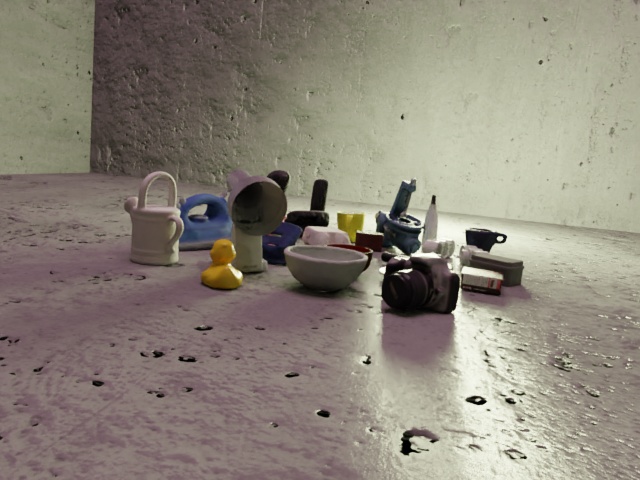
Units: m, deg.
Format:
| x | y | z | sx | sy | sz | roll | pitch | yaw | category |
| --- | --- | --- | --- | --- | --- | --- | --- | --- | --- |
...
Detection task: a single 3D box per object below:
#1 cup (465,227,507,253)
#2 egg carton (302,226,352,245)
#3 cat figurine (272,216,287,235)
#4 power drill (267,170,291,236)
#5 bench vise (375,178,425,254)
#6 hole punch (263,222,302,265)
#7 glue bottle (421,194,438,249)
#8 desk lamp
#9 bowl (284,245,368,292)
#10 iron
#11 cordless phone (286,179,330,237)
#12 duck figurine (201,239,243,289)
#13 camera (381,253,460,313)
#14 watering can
| x | y | z | sx | sy | sz | roll | pitch | yaw | category |
| --- | --- | --- | --- | --- | --- | --- | --- | --- | --- |
| 0.469 | 0.017 | 1.634 | 0.117 | 0.095 | 0.092 | 8 | 9 | 14 | cup |
| 0.014 | 0.005 | 1.510 | 0.107 | 0.069 | 0.150 | 2 | 9 | -20 | egg carton |
| -0.150 | -0.037 | 1.523 | 0.128 | 0.118 | 0.067 | 3 | 9 | -13 | cat figurine |
| -0.128 | -0.101 | 1.655 | 0.076 | 0.208 | 0.229 | 3 | 9 | -16 | power drill |
| 0.223 | -0.080 | 1.701 | 0.206 | 0.220 | 0.122 | 14 | 12 | 43 | bench vise |
| -0.104 | 0.005 | 1.362 | 0.108 | 0.091 | 0.101 | 9 | 9 | 25 | hole punch |
| 0.339 | -0.053 | 1.752 | 0.037 | 0.173 | 0.078 | 5 | 9 | -4 | glue bottle |
| -0.159 | -0.040 | 1.216 | 0.118 | 0.213 | 0.202 | 1 | 10 | -27 | desk lamp |
| 0.009 | 0.060 | 1.131 | 0.167 | 0.075 | 0.167 | 5 | 9 | -1 | bowl |
| -0.313 | -0.053 | 1.449 | 0.118 | 0.141 | 0.259 | 10 | 10 | 28 | iron |
| -0.039 | -0.104 | 1.809 | 0.148 | 0.185 | 0.093 | 0 | 10 | -30 | cordless phone |
| -0.184 | 0.042 | 1.084 | 0.078 | 0.086 | 0.104 | 2 | 9 | -20 | duck figurine |
| 0.165 | 0.074 | 1.047 | 0.137 | 0.101 | 0.142 | -3 | 12 | -45 | camera |
| -0.357 | -0.051 | 1.228 | 0.172 | 0.194 | 0.101 | 8 | 9 | 14 | watering can |
